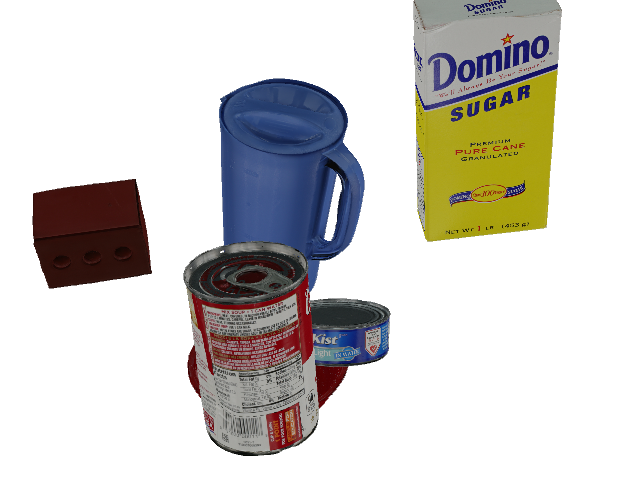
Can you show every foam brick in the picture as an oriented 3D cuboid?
[{"bbox_3d":[-0.167,-0.005,0.778,0.078,0.051,0.053,-9,-42,-5],"label":"foam brick"}]

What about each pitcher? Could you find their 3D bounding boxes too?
[{"bbox_3d":[-0.040,-0.039,1.163,0.145,0.243,0.149,-1,42,-8],"label":"pitcher"}]

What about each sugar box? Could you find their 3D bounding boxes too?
[{"bbox_3d":[0.114,-0.084,0.744,0.093,0.176,0.048,-7,39,-2],"label":"sugar box"}]

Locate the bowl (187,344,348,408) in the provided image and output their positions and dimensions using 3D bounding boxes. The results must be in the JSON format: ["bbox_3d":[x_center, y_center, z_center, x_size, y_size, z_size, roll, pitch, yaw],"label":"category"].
[{"bbox_3d":[-0.051,0.139,1.079,0.162,0.055,0.162,-2,37,2],"label":"bowl"}]

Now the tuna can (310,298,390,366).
[{"bbox_3d":[0.013,0.073,0.853,0.086,0.034,0.086,0,11,0],"label":"tuna can"}]

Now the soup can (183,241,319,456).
[{"bbox_3d":[-0.037,0.061,0.597,0.068,0.102,0.068,-4,25,2],"label":"soup can"}]
